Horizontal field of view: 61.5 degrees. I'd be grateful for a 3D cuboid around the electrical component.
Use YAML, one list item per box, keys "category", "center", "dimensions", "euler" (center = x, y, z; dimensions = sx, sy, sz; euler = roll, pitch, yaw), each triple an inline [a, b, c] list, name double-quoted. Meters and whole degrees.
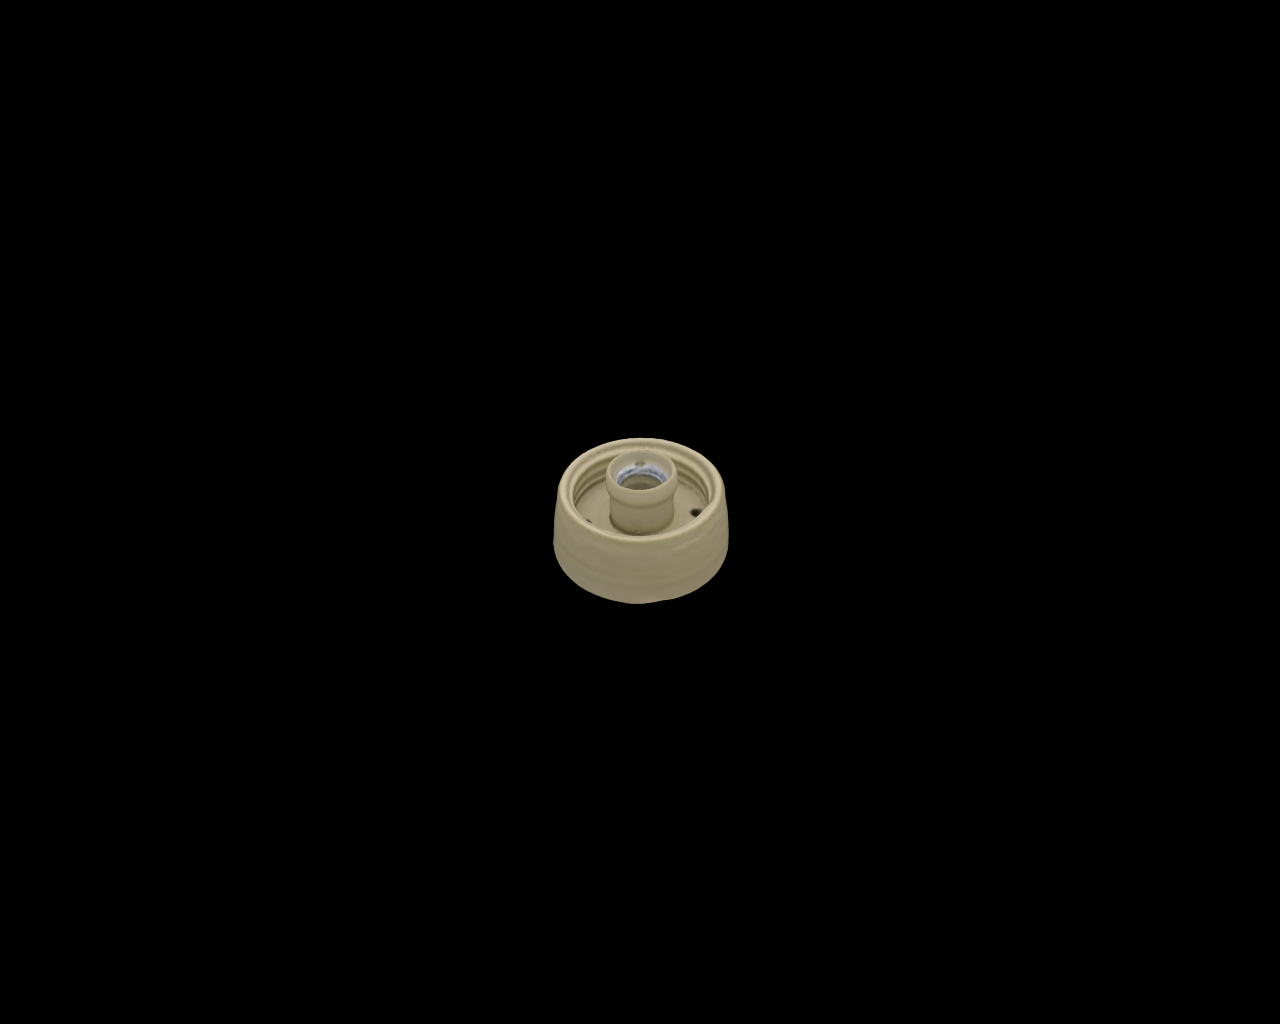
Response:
- category: "electrical component"
  center: [0.001, -0.003, 0.650]
  dimensions: [0.108, 0.060, 0.108]
  euler: [0, 40, 0]
